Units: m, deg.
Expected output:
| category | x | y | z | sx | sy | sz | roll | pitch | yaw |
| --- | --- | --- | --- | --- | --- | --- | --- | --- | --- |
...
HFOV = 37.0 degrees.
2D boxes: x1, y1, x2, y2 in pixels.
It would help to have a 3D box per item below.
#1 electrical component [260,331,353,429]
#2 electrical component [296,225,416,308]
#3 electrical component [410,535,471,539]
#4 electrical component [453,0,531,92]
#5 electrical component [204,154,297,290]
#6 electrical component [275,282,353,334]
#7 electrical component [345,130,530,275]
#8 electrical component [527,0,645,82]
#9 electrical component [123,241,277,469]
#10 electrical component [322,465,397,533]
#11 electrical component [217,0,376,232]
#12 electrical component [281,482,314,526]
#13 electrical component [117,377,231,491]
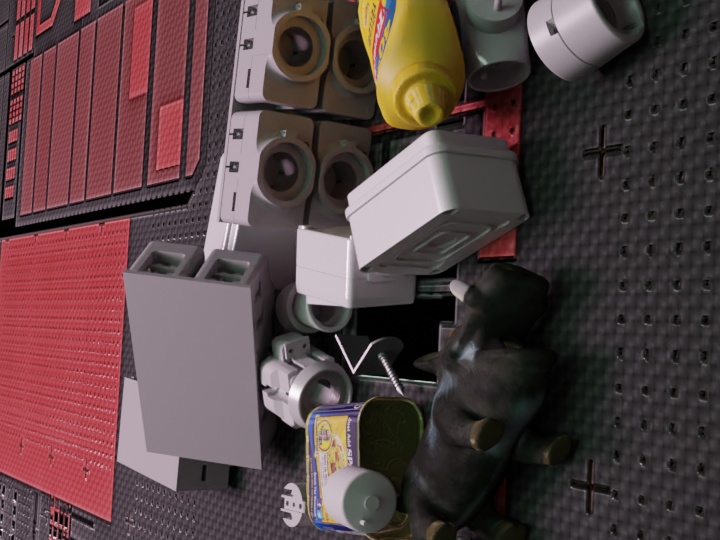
| category | x | y | z | sx | sy | sz | roll | pitch | yaw |
| --- | --- | --- | --- | --- | --- | --- | --- | --- | --- |
| electrical component | -0.043 | 0.095 | 0.871 | 0.057 | 0.058 | 0.078 | 23 | 124 | 52 |
| electrical component | 0.000 | 0.000 | 0.816 | 0.096 | 0.062 | 0.061 | 14 | 105 | 56 |
| electrical component | 0.034 | 0.274 | 0.690 | 0.060 | 0.105 | 0.186 | 12 | 95 | 56 |
| electrical component | 0.087 | -0.170 | 0.710 | 0.079 | 0.044 | 0.077 | 83 | 179 | -72 |
| electrical component | -0.085 | -0.043 | 0.938 | 0.057 | 0.078 | 0.113 | 27 | 108 | 57 |
| electrical component | -0.039 | 0.030 | 0.888 | 0.055 | 0.045 | 0.045 | -8 | 79 | 56 |
| electrical component | 0.050 | -0.044 | 0.736 | 0.113 | 0.078 | 0.057 | -34 | 61 | 49 |
| electrical component | 0.136 | -0.148 | 0.644 | 0.047 | 0.055 | 0.055 | -28 | 63 | 47 |
| electrical component | -0.129 | 0.071 | 0.911 | 0.060 | 0.105 | 0.186 | -67 | -19 | -56 |
| electrical component | -0.006 | 0.152 | 0.724 | 0.078 | 0.040 | 0.040 | 173 | 100 | -67 |
| electrical component | -0.044 | -0.124 | 0.863 | 0.060 | 0.105 | 0.186 | 10 | 94 | 56 |
| electrical component | -0.035 | 0.187 | 0.859 | 0.040 | 0.046 | 0.040 | -13 | 75 | 55 |
| electrical component | -0.181 | 0.159 | 1.066 | 0.150 | 0.062 | 0.089 | 4 | 89 | 56 |
